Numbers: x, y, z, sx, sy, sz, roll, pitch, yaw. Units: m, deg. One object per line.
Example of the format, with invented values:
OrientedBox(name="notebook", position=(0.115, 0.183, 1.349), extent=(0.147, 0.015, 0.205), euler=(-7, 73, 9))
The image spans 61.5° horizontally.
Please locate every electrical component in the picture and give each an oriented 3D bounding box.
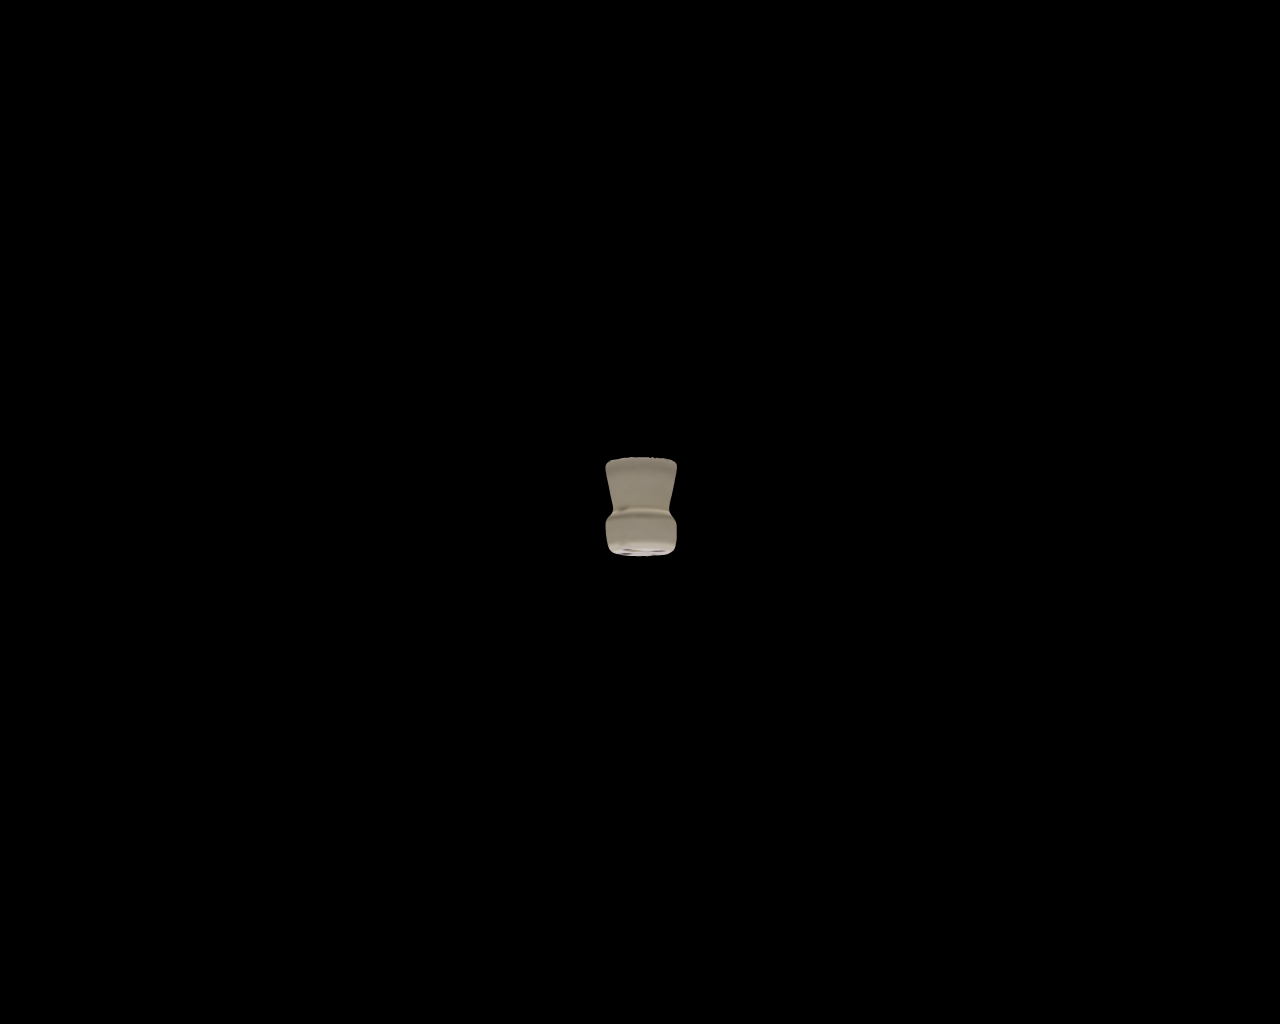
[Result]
OrientedBox(name="electrical component", position=(0.001, -0.003, 0.650), extent=(0.045, 0.055, 0.045), euler=(0, -9, 0))
